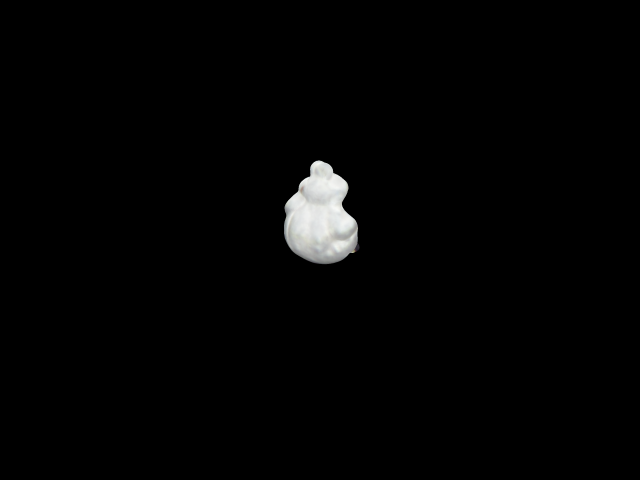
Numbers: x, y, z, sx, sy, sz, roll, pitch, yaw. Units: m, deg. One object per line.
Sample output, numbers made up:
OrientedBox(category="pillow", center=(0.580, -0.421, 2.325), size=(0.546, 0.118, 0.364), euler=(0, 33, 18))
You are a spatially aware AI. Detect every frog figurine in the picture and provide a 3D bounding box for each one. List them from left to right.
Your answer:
OrientedBox(category="frog figurine", center=(0.003, -0.043, 0.850), size=(0.124, 0.155, 0.139), euler=(-32, 52, -29))
